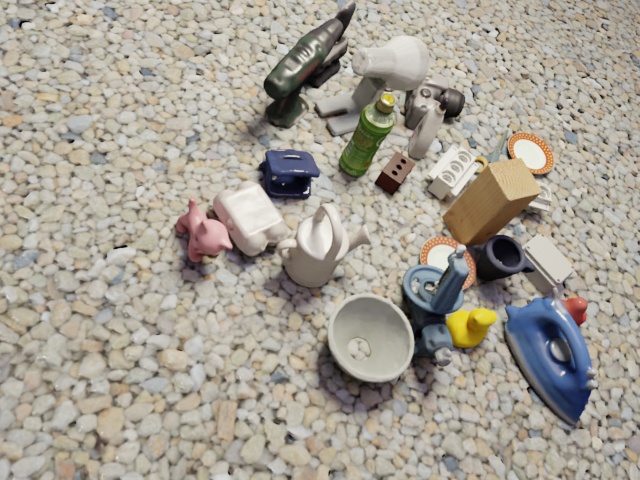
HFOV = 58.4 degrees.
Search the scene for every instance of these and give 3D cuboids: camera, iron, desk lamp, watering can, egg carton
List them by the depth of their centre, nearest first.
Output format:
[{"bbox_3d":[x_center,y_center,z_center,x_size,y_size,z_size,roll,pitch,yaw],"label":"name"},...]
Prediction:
[{"bbox_3d":[0.009,0.002,1.063,0.173,0.194,0.101,-27,73,-29],"label":"watering can"},{"bbox_3d":[-0.137,-0.043,1.114,0.107,0.069,0.150,-28,73,-29],"label":"egg carton"},{"bbox_3d":[0.475,0.223,1.123,0.119,0.141,0.258,-12,66,-24],"label":"iron"},{"bbox_3d":[0.121,-0.354,1.288,0.204,0.213,0.118,-23,70,-27],"label":"desk lamp"},{"bbox_3d":[0.287,-0.342,1.403,0.137,0.100,0.143,15,58,-10],"label":"camera"}]

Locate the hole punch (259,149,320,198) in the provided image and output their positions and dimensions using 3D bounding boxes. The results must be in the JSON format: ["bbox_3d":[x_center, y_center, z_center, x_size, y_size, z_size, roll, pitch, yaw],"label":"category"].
[{"bbox_3d":[-0.063,-0.150,1.186,0.109,0.091,0.101,-1,62,-18],"label":"hole punch"}]

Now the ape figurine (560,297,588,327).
[{"bbox_3d":[0.532,0.151,1.212,0.077,0.092,0.076,45,58,10],"label":"ape figurine"}]

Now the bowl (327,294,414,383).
[{"bbox_3d":[0.084,0.188,1.054,0.168,0.074,0.167,8,60,-14],"label":"bowl"}]

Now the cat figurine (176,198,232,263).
[{"bbox_3d":[-0.212,-0.018,1.047,0.067,0.117,0.127,-20,70,-27],"label":"cat figurine"}]

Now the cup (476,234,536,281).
[{"bbox_3d":[0.386,0.053,1.217,0.118,0.095,0.092,23,57,-4],"label":"cup"}]

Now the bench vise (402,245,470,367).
[{"bbox_3d":[0.232,0.116,1.057,0.122,0.219,0.207,-13,66,-24],"label":"bench vise"}]

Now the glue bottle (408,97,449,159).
[{"bbox_3d":[0.252,-0.264,1.304,0.037,0.173,0.078,15,58,-9],"label":"glue bottle"}]

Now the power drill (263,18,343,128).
[{"bbox_3d":[-0.045,-0.351,1.235,0.075,0.208,0.230,36,57,4],"label":"power drill"}]

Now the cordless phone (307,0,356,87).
[{"bbox_3d":[0.014,-0.466,1.333,0.094,0.185,0.148,35,57,3],"label":"cordless phone"}]

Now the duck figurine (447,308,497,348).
[{"bbox_3d":[0.301,0.166,1.131,0.105,0.086,0.077,-10,65,-23],"label":"duck figurine"}]
